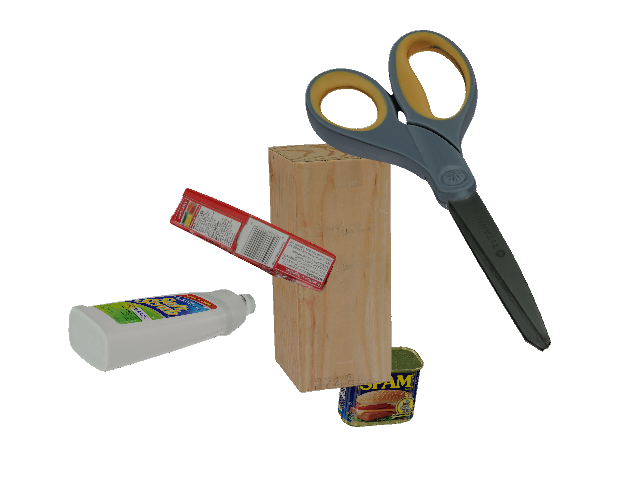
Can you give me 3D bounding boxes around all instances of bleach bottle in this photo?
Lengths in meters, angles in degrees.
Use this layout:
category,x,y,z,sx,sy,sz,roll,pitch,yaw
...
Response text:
category,x,y,z,sx,sy,sz,roll,pitch,yaw
bleach bottle,-0.199,0.106,1.419,0.250,0.068,0.103,-12,27,-39

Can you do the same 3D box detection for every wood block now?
category,x,y,z,sx,sy,sz,roll,pitch,yaw
wood block,0.009,0.021,0.964,0.090,0.206,0.091,-5,14,-15

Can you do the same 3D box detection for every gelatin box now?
category,x,y,z,sx,sy,sz,roll,pitch,yaw
gelatin box,-0.044,0.000,0.711,0.089,0.030,0.073,26,-2,-44

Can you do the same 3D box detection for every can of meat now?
category,x,y,z,sx,sy,sz,roll,pitch,yaw
can of meat,0.075,0.187,1.363,0.102,0.084,0.057,-1,24,-16

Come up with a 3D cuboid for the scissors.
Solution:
category,x,y,z,sx,sy,sz,roll,pitch,yaw
scissors,0.042,-0.028,0.501,0.096,0.201,0.016,-7,-40,5
